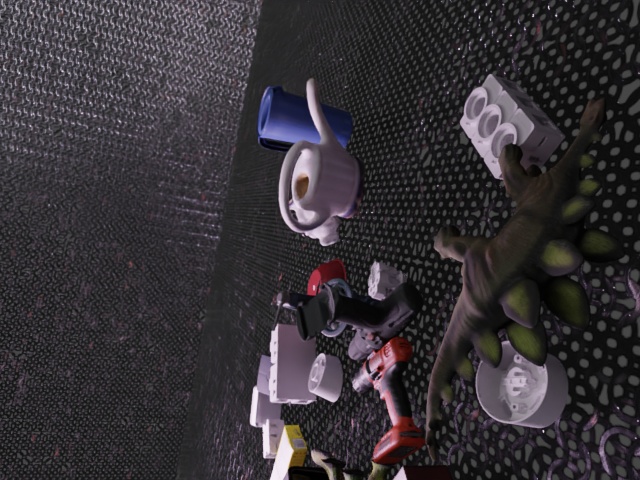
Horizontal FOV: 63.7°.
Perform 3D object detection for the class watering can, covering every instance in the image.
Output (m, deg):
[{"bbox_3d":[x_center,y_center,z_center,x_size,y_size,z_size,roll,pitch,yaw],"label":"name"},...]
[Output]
[{"bbox_3d":[0.015,-0.183,1.211,0.224,0.347,0.104,11,2,-39],"label":"watering can"}]

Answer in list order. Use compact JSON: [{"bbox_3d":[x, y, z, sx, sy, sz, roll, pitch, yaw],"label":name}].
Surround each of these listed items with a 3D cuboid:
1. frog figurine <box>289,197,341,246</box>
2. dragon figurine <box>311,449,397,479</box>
[{"bbox_3d":[0.004,-0.068,1.349,0.137,0.159,0.122,-40,-1,-1],"label":"frog figurine"},{"bbox_3d":[0.080,0.503,0.873,0.122,0.246,0.405,2,-14,-22],"label":"dragon figurine"}]
